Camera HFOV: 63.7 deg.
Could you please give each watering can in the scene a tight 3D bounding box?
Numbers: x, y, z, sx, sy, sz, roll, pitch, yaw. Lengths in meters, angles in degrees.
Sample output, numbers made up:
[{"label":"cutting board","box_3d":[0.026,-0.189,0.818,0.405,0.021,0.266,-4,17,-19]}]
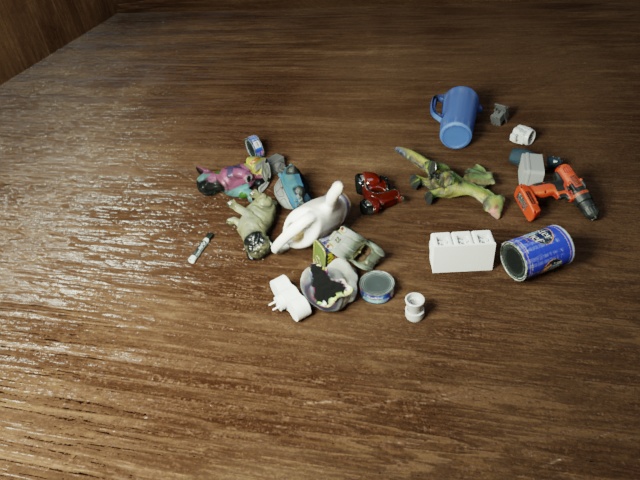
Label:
[{"label":"watering can","box_3d":[0.004,-0.068,1.342,0.104,0.341,0.227,54,41,5]}]

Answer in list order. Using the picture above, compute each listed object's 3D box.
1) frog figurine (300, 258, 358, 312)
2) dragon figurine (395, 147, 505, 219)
[{"label":"frog figurine","box_3d":[0.027,0.104,1.265,0.137,0.122,0.160,14,7,9]},{"label":"dragon figurine","box_3d":[0.418,-0.197,1.589,0.243,0.119,0.419,-2,38,-22]}]
